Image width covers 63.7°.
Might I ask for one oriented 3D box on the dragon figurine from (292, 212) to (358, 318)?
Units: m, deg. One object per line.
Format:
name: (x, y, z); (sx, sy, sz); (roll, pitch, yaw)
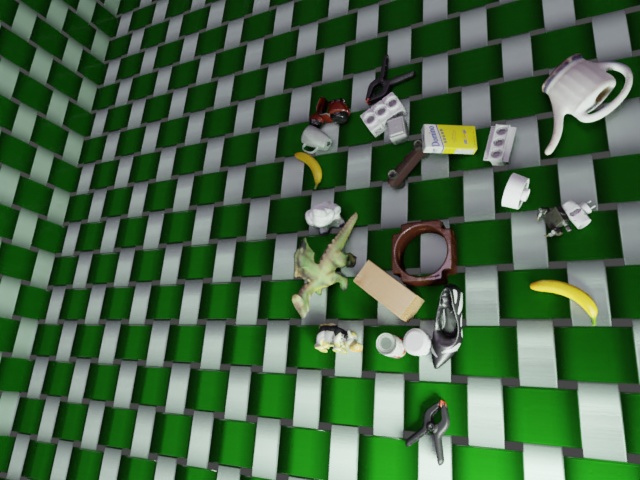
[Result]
dragon figurine: (0.006, 0.064, 1.745); (0.122, 0.240, 0.414); (9, 77, 36)

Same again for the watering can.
watering can: (0.781, -0.437, 1.598); (0.346, 0.103, 0.228); (-40, 56, 10)

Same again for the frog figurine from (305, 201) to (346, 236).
frog figurine: (0.006, -0.093, 1.850); (0.137, 0.157, 0.125); (-7, 67, 27)
